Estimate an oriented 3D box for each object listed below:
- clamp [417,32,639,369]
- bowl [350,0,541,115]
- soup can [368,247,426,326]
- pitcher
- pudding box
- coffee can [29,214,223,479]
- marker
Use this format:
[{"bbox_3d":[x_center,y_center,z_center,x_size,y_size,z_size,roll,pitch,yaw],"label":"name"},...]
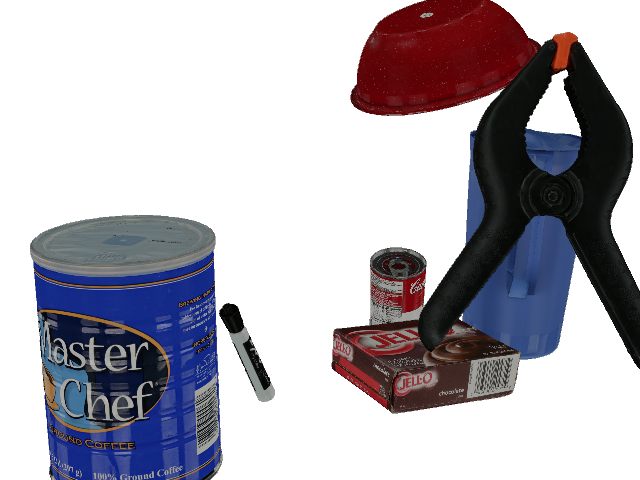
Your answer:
[{"bbox_3d":[0.105,-0.016,0.541,0.120,0.171,0.039,-4,-1,-2],"label":"clamp"},{"bbox_3d":[0.095,-0.160,0.870,0.162,0.055,0.162,-15,25,7],"label":"bowl"},{"bbox_3d":[0.092,0.069,1.299,0.068,0.102,0.068,0,30,0],"label":"soup can"},{"bbox_3d":[0.217,0.004,1.155,0.148,0.243,0.145,-8,19,-37],"label":"pitcher"},{"bbox_3d":[0.077,0.090,0.799,0.113,0.039,0.090,-2,16,-29],"label":"pudding box"},{"bbox_3d":[-0.110,0.065,0.616,0.103,0.140,0.103,-1,16,0],"label":"coffee can"},{"bbox_3d":[-0.070,0.107,1.022,0.020,0.121,0.020,-13,36,9],"label":"marker"}]
